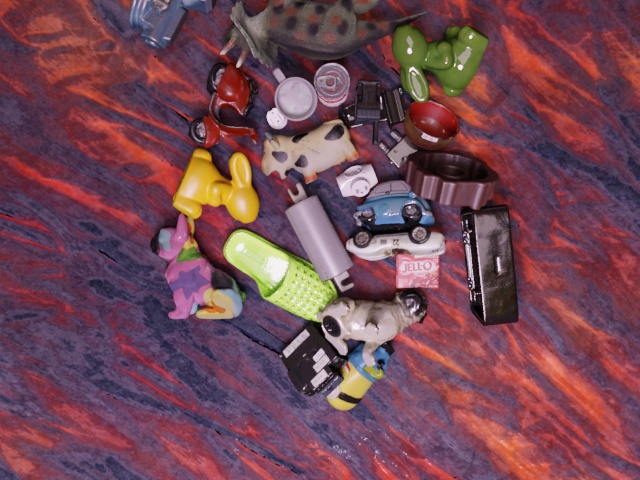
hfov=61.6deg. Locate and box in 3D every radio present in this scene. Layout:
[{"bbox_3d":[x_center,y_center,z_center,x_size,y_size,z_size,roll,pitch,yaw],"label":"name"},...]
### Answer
[{"bbox_3d":[0.336,0.045,1.073,0.073,0.131,0.229,-6,95,3],"label":"radio"}]

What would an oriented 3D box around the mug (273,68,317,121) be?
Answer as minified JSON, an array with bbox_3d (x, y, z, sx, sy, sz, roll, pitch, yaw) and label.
[{"bbox_3d":[-0.059,-0.289,1.067,0.081,0.107,0.109,-41,104,6],"label":"mug"}]

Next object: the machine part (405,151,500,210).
[{"bbox_3d":[0.252,-0.120,1.044,0.179,0.179,0.056,8,120,2],"label":"machine part"}]

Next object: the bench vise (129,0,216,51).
[{"bbox_3d":[-0.334,-0.506,1.059,0.240,0.129,0.223,27,97,-7],"label":"bench vise"}]

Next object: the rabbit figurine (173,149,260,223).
[{"bbox_3d":[-0.200,-0.104,1.108,0.173,0.122,0.162,27,86,-14],"label":"rabbit figurine"}]

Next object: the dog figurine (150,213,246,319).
[{"bbox_3d":[-0.252,0.052,1.113,0.192,0.108,0.219,-1,92,3],"label":"dog figurine"}]

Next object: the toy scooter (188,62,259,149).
[{"bbox_3d":[-0.176,-0.262,1.091,0.135,0.075,0.183,19,86,-4],"label":"toy scooter"}]

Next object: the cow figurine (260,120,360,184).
[{"bbox_3d":[-0.031,-0.183,1.093,0.195,0.085,0.127,-24,99,6],"label":"cow figurine"}]

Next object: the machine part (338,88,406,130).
[{"bbox_3d":[0.108,-0.262,1.104,0.139,0.039,0.084,-11,100,2],"label":"machine part"}]

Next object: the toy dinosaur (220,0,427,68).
[{"bbox_3d":[-0.009,-0.404,1.027,0.405,0.131,0.192,10,76,9],"label":"toy dinosaur"}]

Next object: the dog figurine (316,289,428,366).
[{"bbox_3d":[0.110,0.148,1.106,0.173,0.190,0.121,32,130,26],"label":"dog figurine"}]

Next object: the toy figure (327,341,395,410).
[{"bbox_3d":[0.084,0.280,1.131,0.180,0.082,0.089,-44,91,3],"label":"toy figure"}]

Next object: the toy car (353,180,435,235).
[{"bbox_3d":[0.152,-0.069,1.095,0.162,0.109,0.103,-1,73,13],"label":"toy car"}]

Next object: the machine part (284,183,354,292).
[{"bbox_3d":[-0.002,-0.003,1.107,0.079,0.079,0.243,-27,91,4],"label":"machine part"}]

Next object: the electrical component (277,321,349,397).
[{"bbox_3d":[-0.011,0.255,1.112,0.115,0.058,0.134,-45,53,9],"label":"electrical component"}]

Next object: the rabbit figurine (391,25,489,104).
[{"bbox_3d":[0.213,-0.356,1.054,0.170,0.121,0.159,13,118,-13],"label":"rabbit figurine"}]

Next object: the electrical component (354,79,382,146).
[{"bbox_3d":[0.093,-0.247,1.051,0.048,0.075,0.119,3,95,0],"label":"electrical component"}]

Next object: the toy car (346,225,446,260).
[{"bbox_3d":[0.151,0.010,1.084,0.202,0.073,0.056,-5,73,19],"label":"toy car"}]

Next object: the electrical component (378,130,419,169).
[{"bbox_3d":[0.169,-0.180,1.115,0.063,0.021,0.094,-45,93,5],"label":"electrical component"}]
